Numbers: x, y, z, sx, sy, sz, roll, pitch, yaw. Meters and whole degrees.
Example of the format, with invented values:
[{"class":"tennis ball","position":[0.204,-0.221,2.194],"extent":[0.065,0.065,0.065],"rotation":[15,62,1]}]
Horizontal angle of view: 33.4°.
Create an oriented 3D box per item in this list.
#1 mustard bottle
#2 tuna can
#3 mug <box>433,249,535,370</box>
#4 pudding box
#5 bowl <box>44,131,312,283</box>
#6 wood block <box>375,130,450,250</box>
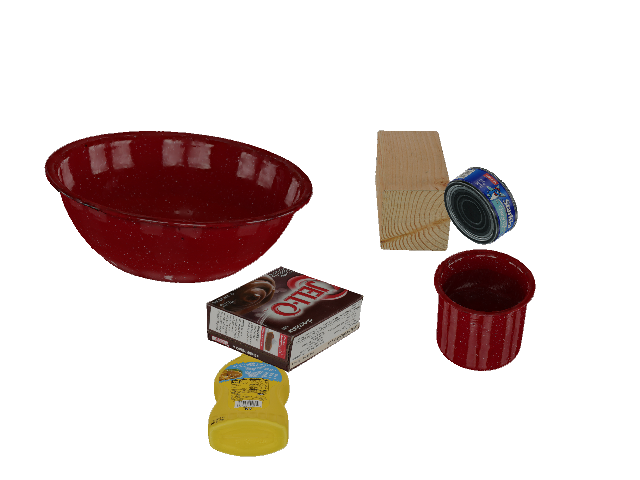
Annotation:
[{"class":"mustard bottle","position":[-0.088,0.194,1.347],"extent":[0.096,0.058,0.191],"rotation":[-2,26,0]},{"class":"tuna can","position":[0.182,-0.039,1.220],"extent":[0.033,0.086,0.086],"rotation":[-34,16,-26]},{"class":"mug","position":[0.149,0.061,1.016],"extent":[0.093,0.081,0.117],"rotation":[-9,40,-10]},{"class":"pudding box","position":[-0.030,0.065,0.918],"extent":[0.090,0.039,0.113],"rotation":[17,27,29]},{"class":"bowl","position":[-0.088,-0.017,0.657],"extent":[0.162,0.055,0.162],"rotation":[7,22,-3]},{"class":"wood block","position":[0.125,-0.073,1.473],"extent":[0.091,0.090,0.206],"rotation":[1,28,0]}]
